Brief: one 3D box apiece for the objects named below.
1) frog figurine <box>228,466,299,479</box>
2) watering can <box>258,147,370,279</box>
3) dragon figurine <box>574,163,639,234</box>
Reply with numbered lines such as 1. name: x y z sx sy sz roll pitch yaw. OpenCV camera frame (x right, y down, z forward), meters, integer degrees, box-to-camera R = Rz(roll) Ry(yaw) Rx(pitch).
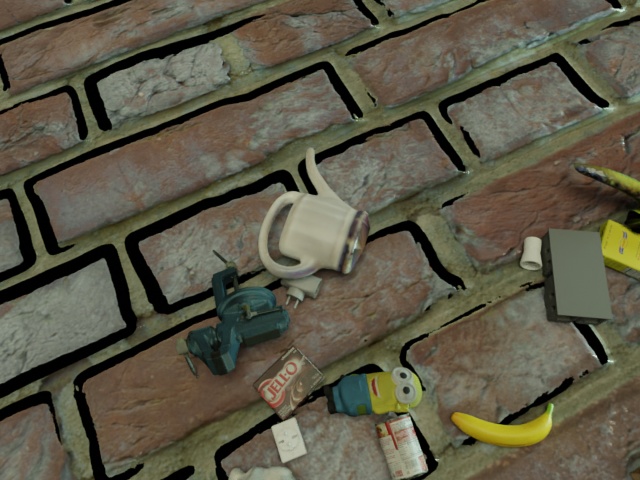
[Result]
1. frog figurine: -0.093 0.467 0.898 0.159 0.121 0.139 -3 70 39
2. watering can: 0.003 -0.057 1.126 0.225 0.101 0.355 17 58 8
3. dragon figurine: 0.774 -0.096 1.130 0.413 0.119 0.246 39 45 16
